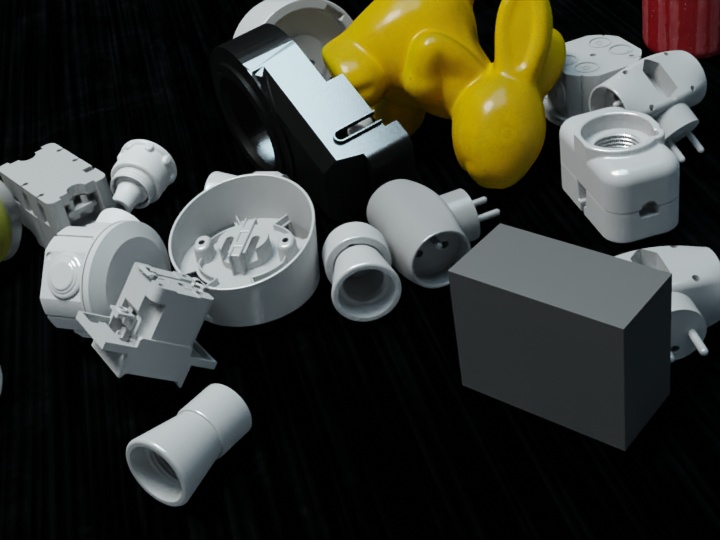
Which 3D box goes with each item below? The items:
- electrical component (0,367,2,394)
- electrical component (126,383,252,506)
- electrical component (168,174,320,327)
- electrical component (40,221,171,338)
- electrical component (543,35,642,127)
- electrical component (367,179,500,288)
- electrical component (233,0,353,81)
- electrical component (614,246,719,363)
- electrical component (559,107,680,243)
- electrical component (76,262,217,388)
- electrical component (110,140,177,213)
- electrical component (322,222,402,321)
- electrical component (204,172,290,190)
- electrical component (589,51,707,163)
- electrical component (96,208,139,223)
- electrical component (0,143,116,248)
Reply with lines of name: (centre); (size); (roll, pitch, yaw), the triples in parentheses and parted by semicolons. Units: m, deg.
electrical component: (-0.257, 0.069, 0.666); (0.055, 0.045, 0.045); (2, 37, 17)
electrical component: (-0.091, 0.093, 0.593); (0.044, 0.044, 0.065); (14, 37, 31)
electrical component: (-0.075, -0.011, 0.715); (0.099, 0.064, 0.099); (-7, 35, 5)
electrical component: (-0.164, 0.007, 0.700); (0.051, 0.080, 0.080); (4, 37, 29)
electrical component: (0.185, -0.147, 0.849); (0.080, 0.051, 0.080); (-7, 35, 5)
electrical component: (0.055, -0.031, 0.726); (0.079, 0.043, 0.077); (-20, 36, -13)
electrical component: (-0.058, -0.181, 0.916); (0.108, 0.108, 0.060); (-26, 32, -21)
electrical component: (0.173, 0.025, 0.616); (0.077, 0.043, 0.079); (-12, 35, -2)
electrical component: (0.176, -0.070, 0.736); (0.054, 0.059, 0.095); (-15, 35, -7)
electrical component: (-0.125, 0.032, 0.656); (0.081, 0.063, 0.042); (15, 13, -43)
electrical component: (-0.175, -0.068, 0.840); (0.048, 0.048, 0.062); (3, 44, 19)
electrical component: (0.000, 0.000, 0.696); (0.045, 0.045, 0.055); (-13, 34, -3)
electrical component: (-0.081, -0.050, 0.788); (0.055, 0.045, 0.045); (1, 37, 15)
electrical component: (0.222, -0.114, 0.791); (0.077, 0.043, 0.079); (-26, 74, -21)
electrical component: (-0.183, -0.007, 0.759); (0.044, 0.044, 0.065); (9, 44, 25)
electrical component: (-0.226, -0.051, 0.817); (0.050, 0.055, 0.089); (-32, 40, -28)
